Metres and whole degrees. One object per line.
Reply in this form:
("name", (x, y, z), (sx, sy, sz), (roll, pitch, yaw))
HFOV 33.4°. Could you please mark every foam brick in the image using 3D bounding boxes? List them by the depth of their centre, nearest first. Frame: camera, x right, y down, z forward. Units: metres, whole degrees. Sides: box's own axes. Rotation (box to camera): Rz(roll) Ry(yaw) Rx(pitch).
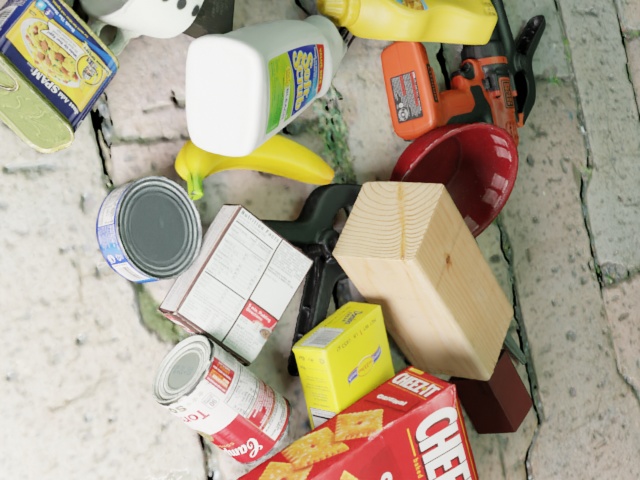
("foam brick", (0.188, 0.166, 1.166), (0.051, 0.053, 0.078), (-46, 115, -41))

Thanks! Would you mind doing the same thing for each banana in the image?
("banana", (-0.065, -0.070, 0.954), (0.197, 0.037, 0.069), (-12, 71, -51))

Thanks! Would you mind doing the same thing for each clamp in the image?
("clamp", (-0.007, 0.001, 1.009), (0.209, 0.036, 0.164), (-50, 118, -35))
("clamp", (0.242, -0.217, 1.306), (0.120, 0.039, 0.171), (2, 85, -40))

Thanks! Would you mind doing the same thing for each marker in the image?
("marker", (0.038, -0.230, 1.111), (0.020, 0.020, 0.121), (49, 51, -28))

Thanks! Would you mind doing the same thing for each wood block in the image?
("wood block", (0.107, 0.043, 1.046), (0.206, 0.090, 0.090), (55, 50, -42))

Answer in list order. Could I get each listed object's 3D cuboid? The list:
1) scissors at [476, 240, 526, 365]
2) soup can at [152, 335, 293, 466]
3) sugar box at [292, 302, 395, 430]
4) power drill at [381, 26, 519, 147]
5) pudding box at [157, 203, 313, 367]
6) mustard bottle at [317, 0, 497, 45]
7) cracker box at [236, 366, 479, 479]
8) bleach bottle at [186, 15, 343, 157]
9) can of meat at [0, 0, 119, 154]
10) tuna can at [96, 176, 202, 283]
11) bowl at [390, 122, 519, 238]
("scissors", (0.187, 0.056, 1.213), (0.201, 0.016, 0.096), (38, 57, -35))
("soup can", (-0.080, 0.133, 0.885), (0.102, 0.069, 0.068), (43, 54, -31))
("sugar box", (0.034, 0.157, 0.991), (0.093, 0.048, 0.176), (-34, 117, -44))
("power drill", (0.149, -0.183, 1.190), (0.187, 0.057, 0.184), (-8, 85, -45))
("pudding box", (-0.070, 0.038, 0.910), (0.090, 0.039, 0.113), (38, 71, -25))
("mustard bottle", (0.080, -0.235, 1.079), (0.191, 0.058, 0.096), (-5, 41, -33))
("cracker box", (0.040, 0.235, 0.929), (0.213, 0.072, 0.164), (-28, 115, -27))
("bleach bottle", (-0.034, -0.158, 0.957), (0.250, 0.068, 0.103), (-46, 146, -58))
("can of meat", (-0.212, -0.132, 0.810), (0.102, 0.058, 0.083), (48, 50, -29))
("tuna can", (-0.140, -0.008, 0.875), (0.085, 0.034, 0.086), (11, 75, -44))
("bowl", (0.127, -0.062, 1.112), (0.161, 0.055, 0.162), (-20, 133, -23))
